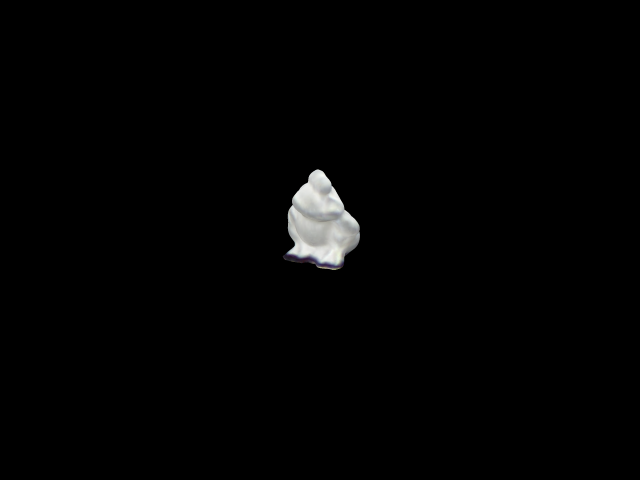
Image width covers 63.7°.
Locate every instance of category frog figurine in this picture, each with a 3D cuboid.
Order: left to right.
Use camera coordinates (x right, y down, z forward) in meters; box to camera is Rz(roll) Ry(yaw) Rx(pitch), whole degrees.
[{"bbox_3d":[0.003,-0.043,0.850,0.123,0.157,0.138,-14,24,-35],"label":"frog figurine"}]
